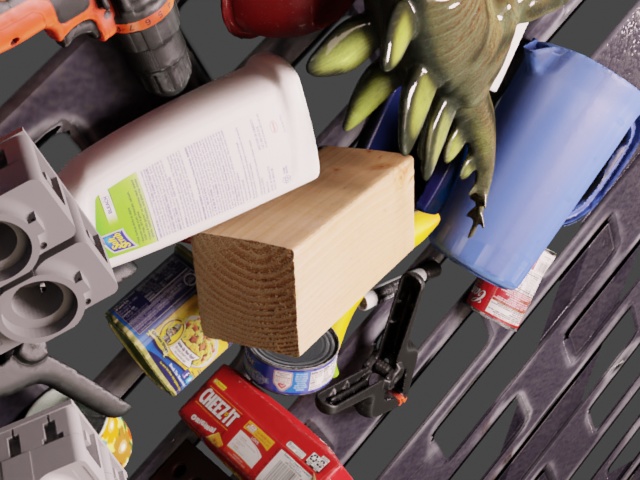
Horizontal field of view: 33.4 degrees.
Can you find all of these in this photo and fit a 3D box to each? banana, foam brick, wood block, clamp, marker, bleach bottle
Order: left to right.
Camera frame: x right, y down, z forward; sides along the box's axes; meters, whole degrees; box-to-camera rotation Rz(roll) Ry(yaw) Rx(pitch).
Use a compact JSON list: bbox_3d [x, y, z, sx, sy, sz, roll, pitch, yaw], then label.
[{"bbox_3d":[-0.203,0.081,0.759,0.171,0.039,0.120,-9,92,-33],"label":"clamp"},{"bbox_3d":[-0.126,-0.041,0.748,0.250,0.068,0.102,-25,121,-18],"label":"bleach bottle"},{"bbox_3d":[-0.106,0.233,0.977,0.053,0.078,0.051,-46,143,-16],"label":"foam brick"},{"bbox_3d":[-0.006,0.001,0.859,0.205,0.090,0.091,-39,132,-52],"label":"wood block"},{"bbox_3d":[0.044,0.039,1.046,0.198,0.037,0.069,-55,142,-4],"label":"banana"},{"bbox_3d":[0.070,0.125,1.105,0.164,0.036,0.210,-55,157,-7],"label":"clamp"},{"bbox_3d":[0.085,0.046,1.114,0.120,0.020,0.020,-21,130,-39],"label":"marker"}]

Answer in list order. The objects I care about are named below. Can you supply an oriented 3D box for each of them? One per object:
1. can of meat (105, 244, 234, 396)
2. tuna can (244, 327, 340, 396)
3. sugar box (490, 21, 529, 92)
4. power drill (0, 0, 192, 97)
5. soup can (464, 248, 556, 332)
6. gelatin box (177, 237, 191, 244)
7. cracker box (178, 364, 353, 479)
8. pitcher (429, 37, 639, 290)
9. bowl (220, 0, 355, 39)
[{"bbox_3d":[-0.116,0.068,0.865,0.084,0.058,0.102,-43,140,-17],"label":"can of meat"},{"bbox_3d":[-0.027,0.103,0.970,0.085,0.086,0.034,-22,132,-39],"label":"tuna can"},{"bbox_3d":[0.123,-0.198,0.962,0.175,0.048,0.093,9,108,-50],"label":"sugar box"},{"bbox_3d":[-0.171,-0.123,0.668,0.187,0.057,0.184,-44,141,-22],"label":"power drill"},{"bbox_3d":[0.220,0.046,1.230,0.068,0.069,0.102,21,98,-53],"label":"soup can"},{"bbox_3d":[-0.091,-0.040,0.840,0.073,0.030,0.089,15,103,-51],"label":"gelatin box"},{"bbox_3d":[-0.021,0.226,0.998,0.072,0.164,0.213,-47,142,-12],"label":"cracker box"},{"bbox_3d":[0.224,-0.071,1.100,0.243,0.149,0.145,-60,170,7],"label":"pitcher"},{"bbox_3d":[-0.001,-0.204,0.759,0.162,0.055,0.162,-51,164,-21],"label":"bowl"}]
